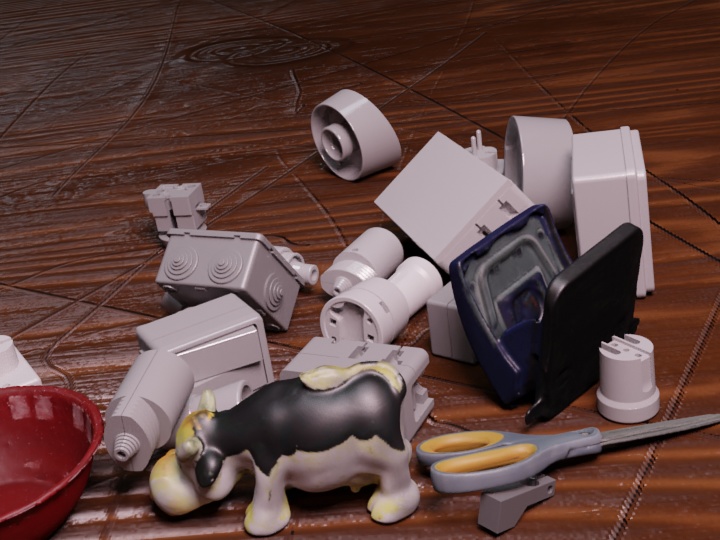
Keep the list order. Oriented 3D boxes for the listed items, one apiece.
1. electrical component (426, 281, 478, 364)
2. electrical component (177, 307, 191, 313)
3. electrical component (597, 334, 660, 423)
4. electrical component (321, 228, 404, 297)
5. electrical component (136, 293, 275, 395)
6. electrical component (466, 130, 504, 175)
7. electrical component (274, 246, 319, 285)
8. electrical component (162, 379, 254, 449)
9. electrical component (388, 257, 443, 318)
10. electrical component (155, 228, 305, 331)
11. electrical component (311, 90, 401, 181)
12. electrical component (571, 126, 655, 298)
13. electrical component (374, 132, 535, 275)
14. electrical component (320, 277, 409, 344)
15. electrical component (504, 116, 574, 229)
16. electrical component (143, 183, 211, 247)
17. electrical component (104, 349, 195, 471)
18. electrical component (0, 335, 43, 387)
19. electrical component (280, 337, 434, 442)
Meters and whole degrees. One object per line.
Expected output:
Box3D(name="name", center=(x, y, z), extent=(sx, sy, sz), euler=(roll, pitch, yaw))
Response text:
Box3D(name="electrical component", center=(0.100, 0.036, 0.798), extent=(0.077, 0.047, 0.066), euler=(12, 32, 36))
Box3D(name="electrical component", center=(-0.132, 0.050, 0.847), extent=(0.062, 0.048, 0.048), euler=(6, 28, 44))
Box3D(name="electrical component", center=(0.174, 0.070, 0.701), extent=(0.040, 0.046, 0.040), euler=(-7, 25, 3))
Box3D(name="electrical component", center=(0.000, 0.000, 0.911), extent=(0.043, 0.043, 0.081), euler=(6, 29, 28))
Box3D(name="electrical component", center=(-0.116, 0.067, 0.782), extent=(0.096, 0.061, 0.061), euler=(-20, 28, -24))
Box3D(name="electrical component", center=(0.115, -0.096, 1.038), extent=(0.047, 0.076, 0.065), euler=(2, 27, 22))
Box3D(name="electrical component", center=(-0.067, 0.001, 0.930), extent=(0.062, 0.043, 0.043), euler=(6, 29, 26))
Box3D(name="electrical component", center=(-0.106, 0.101, 0.733), extent=(0.065, 0.044, 0.044), euler=(-10, 24, 9))
Box3D(name="electrical component", center=(0.038, 0.017, 0.868), extent=(0.040, 0.040, 0.046), euler=(13, 38, 38))
Box3D(name="electrical component", center=(-0.105, 0.010, 0.865), extent=(0.100, 0.099, 0.048), euler=(4, 66, 25))
Box3D(name="electrical component", center=(-0.005, -0.147, 1.169), extent=(0.064, 0.099, 0.099), euler=(-30, 32, -28))
Box3D(name="electrical component", center=(0.203, -0.047, 0.870), extent=(0.056, 0.108, 0.108), euler=(-5, 25, 13))
Box3D(name="electrical component", center=(0.086, -0.050, 0.936), extent=(0.089, 0.062, 0.150), euler=(-47, 29, 4))
Box3D(name="electrical component", center=(0.005, 0.037, 0.819), extent=(0.055, 0.055, 0.047), euler=(8, 26, 31))
Box3D(name="electrical component", center=(0.168, -0.086, 0.972), extent=(0.060, 0.108, 0.108), euler=(-2, 25, -1))
Box3D(name="electrical component", center=(-0.179, -0.053, 1.066), extent=(0.066, 0.055, 0.048), euler=(-1, 26, 15))
Box3D(name="electrical component", center=(-0.137, 0.091, 0.679), extent=(0.043, 0.043, 0.081), euler=(-3, 30, 12))
Box3D(name="electrical component", center=(-0.273, 0.074, 0.802), extent=(0.047, 0.075, 0.083), euler=(-21, 28, -26))
Box3D(name="electrical component", center=(-0.003, 0.083, 0.725), extent=(0.089, 0.050, 0.055), euler=(4, 27, 26))
